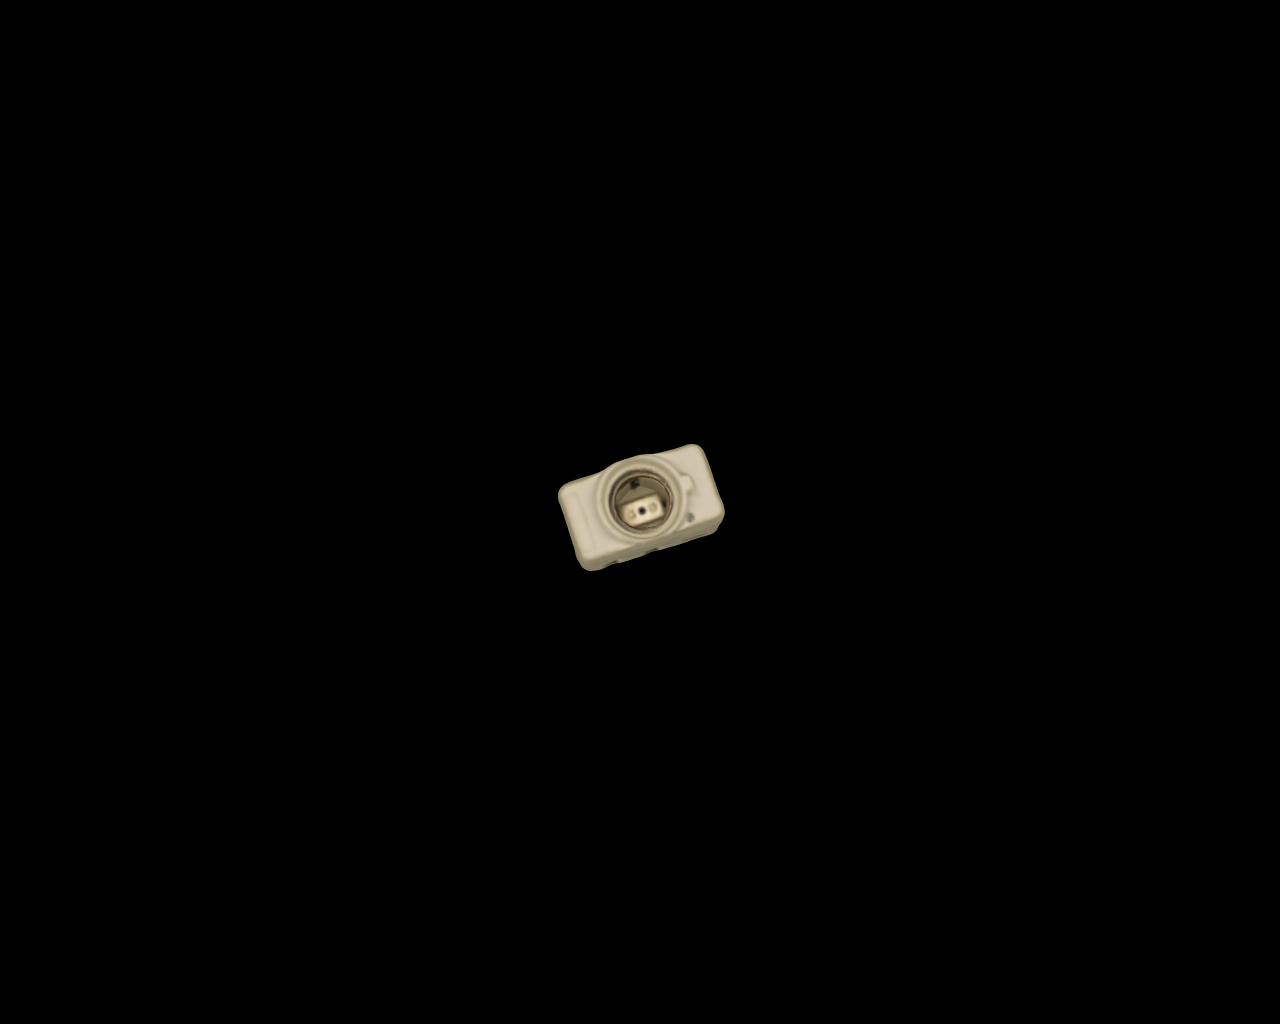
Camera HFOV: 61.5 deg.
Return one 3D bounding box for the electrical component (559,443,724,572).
[{"bbox_3d":[0.001,-0.003,0.650,0.089,0.050,0.055,-18,-11,-4],"label":"electrical component"}]
